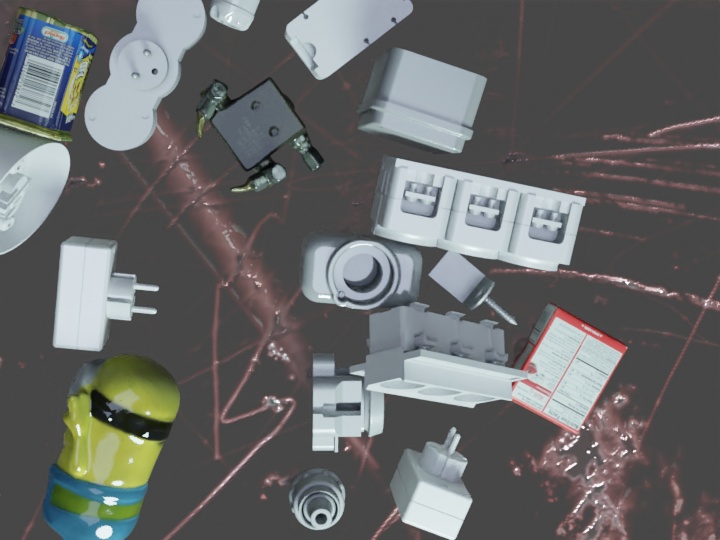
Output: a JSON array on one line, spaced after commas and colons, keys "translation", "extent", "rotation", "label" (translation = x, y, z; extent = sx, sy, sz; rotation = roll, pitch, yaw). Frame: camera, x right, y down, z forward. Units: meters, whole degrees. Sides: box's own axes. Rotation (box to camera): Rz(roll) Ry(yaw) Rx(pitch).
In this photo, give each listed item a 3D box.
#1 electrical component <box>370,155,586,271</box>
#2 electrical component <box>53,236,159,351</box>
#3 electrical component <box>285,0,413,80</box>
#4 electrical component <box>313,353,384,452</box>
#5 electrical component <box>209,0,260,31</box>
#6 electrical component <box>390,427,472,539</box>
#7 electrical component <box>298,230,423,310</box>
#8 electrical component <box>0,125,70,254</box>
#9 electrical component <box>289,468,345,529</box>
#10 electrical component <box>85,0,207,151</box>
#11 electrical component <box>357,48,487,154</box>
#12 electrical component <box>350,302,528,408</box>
[{"translation": [0.089, -0.045, 0.855], "extent": [0.150, 0.089, 0.061], "rotation": [11, 97, -7], "label": "electrical component"}, {"translation": [-0.199, 0.020, 0.856], "extent": [0.076, 0.047, 0.083], "rotation": [6, 97, -7], "label": "electrical component"}, {"translation": [-0.010, -0.194, 0.841], "extent": [0.089, 0.055, 0.050], "rotation": [-37, 100, 0], "label": "electrical component"}, {"translation": [-0.010, 0.108, 0.884], "extent": [0.057, 0.058, 0.078], "rotation": [0, 98, -3], "label": "electrical component"}, {"translation": [-0.093, -0.220, 0.840], "extent": [0.035, 0.035, 0.061], "rotation": [22, 94, -8], "label": "electrical component"}, {"translation": [0.064, 0.166, 0.886], "extent": [0.047, 0.083, 0.075], "rotation": [22, 96, -8], "label": "electrical component"}, {"translation": [0.000, 0.000, 0.868], "extent": [0.095, 0.059, 0.053], "rotation": [5, 97, -6], "label": "electrical component"}, {"translation": [-0.271, -0.061, 0.815], "extent": [0.064, 0.099, 0.099], "rotation": [23, 95, -2], "label": "electrical component"}, {"translation": [-0.034, 0.195, 0.890], "extent": [0.048, 0.062, 0.048], "rotation": [-1, 98, -6], "label": "electrical component"}, {"translation": [-0.165, -0.156, 0.821], "extent": [0.052, 0.073, 0.138], "rotation": [27, 95, -9], "label": "electrical component"}, {"translation": [0.044, -0.127, 0.827], "extent": [0.078, 0.113, 0.057], "rotation": [17, 93, -8], "label": "electrical component"}, {"translation": [0.063, 0.069, 0.857], "extent": [0.121, 0.079, 0.063], "rotation": [15, 67, -40], "label": "electrical component"}]
